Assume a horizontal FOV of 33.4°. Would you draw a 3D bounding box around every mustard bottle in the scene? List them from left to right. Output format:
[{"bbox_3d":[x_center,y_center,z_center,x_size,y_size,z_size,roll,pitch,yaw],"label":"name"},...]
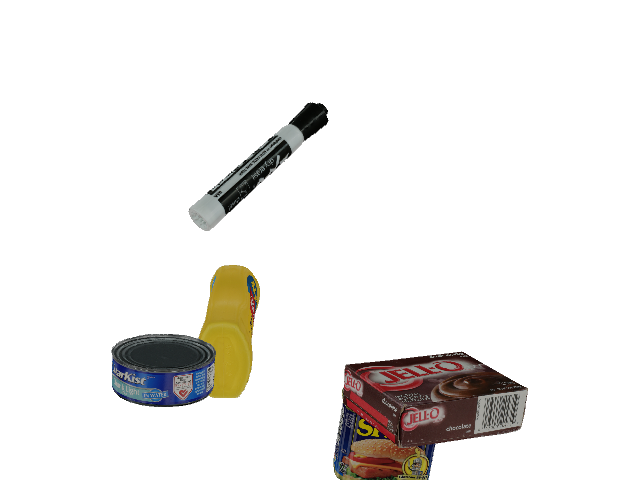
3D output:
[{"bbox_3d":[-0.098,0.082,1.172,0.058,0.096,0.191,0,27,0],"label":"mustard bottle"}]

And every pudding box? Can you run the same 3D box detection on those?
[{"bbox_3d":[0.086,0.119,0.815,0.113,0.039,0.090,-1,14,-27],"label":"pudding box"}]

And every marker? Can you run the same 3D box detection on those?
[{"bbox_3d":[-0.037,-0.051,0.696,0.121,0.020,0.020,-45,22,-25],"label":"marker"}]

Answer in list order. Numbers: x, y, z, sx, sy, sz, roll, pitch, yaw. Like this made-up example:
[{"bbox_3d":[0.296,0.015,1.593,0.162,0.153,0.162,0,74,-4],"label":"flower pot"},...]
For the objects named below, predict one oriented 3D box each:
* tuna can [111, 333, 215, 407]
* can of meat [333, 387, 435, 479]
[{"bbox_3d":[-0.130,0.107,0.885,0.086,0.034,0.086,3,14,-1],"label":"tuna can"},{"bbox_3d":[0.066,0.198,1.071,0.102,0.084,0.057,7,17,-5],"label":"can of meat"}]
